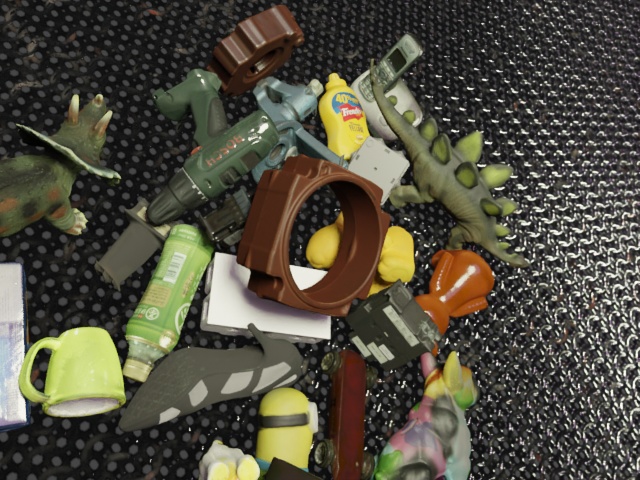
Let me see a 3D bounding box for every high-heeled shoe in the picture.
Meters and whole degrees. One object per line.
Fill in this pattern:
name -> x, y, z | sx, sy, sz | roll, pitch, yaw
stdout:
high-heeled shoe -> -0.144, 0.213, 0.761 | 0.249, 0.086, 0.145 | -34, 129, -9

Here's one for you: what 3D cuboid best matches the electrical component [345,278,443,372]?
electrical component -> 0.107, 0.139, 0.845 | 0.058, 0.134, 0.115 | -33, 87, -46

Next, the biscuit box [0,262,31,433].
biscuit box -> -0.393, 0.132, 0.661 | 0.059, 0.063, 0.202 | -2, 72, -26

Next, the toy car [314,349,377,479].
toy car -> 0.038, 0.260, 0.801 | 0.089, 0.053, 0.202 | 28, 48, -27

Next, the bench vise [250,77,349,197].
bench vise -> -0.037, -0.161, 0.890 | 0.241, 0.128, 0.224 | 39, 64, 24

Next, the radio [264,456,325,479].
radio -> 0.034, 0.355, 0.674 | 0.229, 0.131, 0.073 | 44, 62, -41

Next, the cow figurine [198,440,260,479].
cow figurine -> -0.122, 0.351, 0.692 | 0.068, 0.098, 0.167 | -3, 90, -30

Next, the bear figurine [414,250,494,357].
bear figurine -> 0.208, 0.108, 0.936 | 0.196, 0.132, 0.120 | -42, 90, -13

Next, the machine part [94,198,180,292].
machine part -> -0.272, 0.006, 0.783 | 0.084, 0.039, 0.139 | 39, 57, -16

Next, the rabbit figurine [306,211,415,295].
rabbit figurine -> 0.064, 0.010, 0.895 | 0.173, 0.121, 0.162 | 6, 64, -3

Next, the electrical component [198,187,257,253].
electrical component -> -0.105, -0.036, 0.765 | 0.119, 0.074, 0.048 | -29, 74, -4

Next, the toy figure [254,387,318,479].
toy figure -> -0.054, 0.296, 0.737 | 0.089, 0.082, 0.180 | 29, 67, -37

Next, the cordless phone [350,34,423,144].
cordless phone -> 0.151, -0.281, 1.007 | 0.089, 0.184, 0.146 | -27, 83, -35

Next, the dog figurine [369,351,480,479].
dog figurine -> 0.160, 0.273, 0.806 | 0.191, 0.108, 0.219 | 3, 84, -27

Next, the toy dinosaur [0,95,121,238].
toy dinosaur -> -0.409, -0.044, 0.649 | 0.405, 0.192, 0.131 | -36, 86, -32

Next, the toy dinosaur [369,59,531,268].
toy dinosaur -> 0.225, -0.114, 0.967 | 0.471, 0.198, 0.105 | 43, 56, -6

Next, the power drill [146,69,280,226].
power drill -> -0.189, -0.152, 0.816 | 0.232, 0.085, 0.207 | -31, 55, 3

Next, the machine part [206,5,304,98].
machine part -> -0.110, -0.313, 0.910 | 0.179, 0.179, 0.056 | -38, 92, -31

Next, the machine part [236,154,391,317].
machine part -> -0.002, -0.002, 0.749 | 0.201, 0.087, 0.201 | 20, 86, -41
